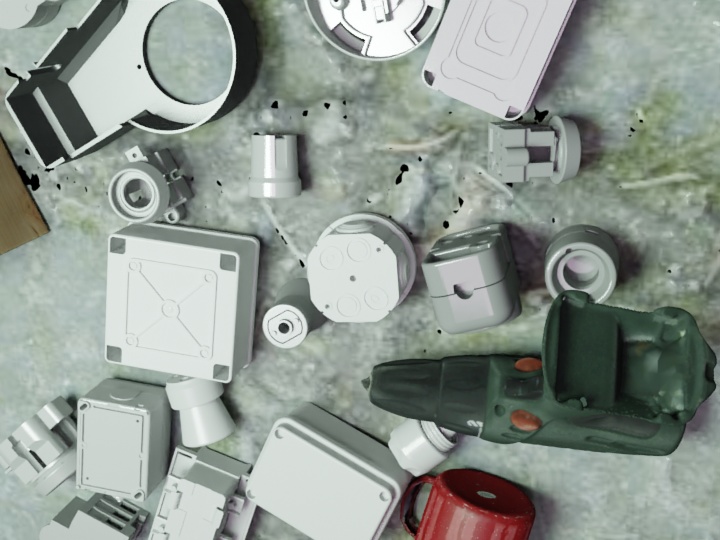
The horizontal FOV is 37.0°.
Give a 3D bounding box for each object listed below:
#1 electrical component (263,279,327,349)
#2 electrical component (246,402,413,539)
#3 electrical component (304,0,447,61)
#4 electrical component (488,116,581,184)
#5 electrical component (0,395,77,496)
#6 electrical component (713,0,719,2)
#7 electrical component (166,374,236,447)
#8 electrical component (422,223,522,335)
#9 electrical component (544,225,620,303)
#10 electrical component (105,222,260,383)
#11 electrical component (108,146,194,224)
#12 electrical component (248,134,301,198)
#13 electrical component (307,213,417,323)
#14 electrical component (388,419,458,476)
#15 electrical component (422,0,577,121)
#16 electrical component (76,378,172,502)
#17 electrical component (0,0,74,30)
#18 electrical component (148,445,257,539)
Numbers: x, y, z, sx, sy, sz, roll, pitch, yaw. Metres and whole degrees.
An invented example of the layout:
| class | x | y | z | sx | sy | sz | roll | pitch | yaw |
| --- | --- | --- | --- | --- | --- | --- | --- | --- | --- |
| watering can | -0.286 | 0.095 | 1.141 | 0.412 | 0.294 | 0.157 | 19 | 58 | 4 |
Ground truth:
| class | x | y | z | sx | sy | sz | roll | pitch | yaw |
| --- | --- | --- | --- | --- | --- | --- | --- | --- | --- |
| electrical component | -0.051 | 0.035 | 0.825 | 0.044 | 0.065 | 0.044 | 2 | 104 | 9 |
| electrical component | -0.024 | 0.167 | 0.851 | 0.113 | 0.057 | 0.078 | 29 | 109 | 11 |
| electrical component | 0.013 | -0.196 | 0.749 | 0.099 | 0.064 | 0.099 | 3 | 105 | 11 |
| electrical component | 0.123 | -0.084 | 0.758 | 0.055 | 0.066 | 0.048 | -3 | 105 | -7 |
| electrical component | -0.263 | 0.152 | 0.908 | 0.078 | 0.058 | 0.057 | -40 | 90 | 18 |
| electrical component | 0.279 | -0.197 | 0.686 | 0.121 | 0.078 | 0.063 | 20 | 79 | 7 |
| electrical component | -0.130 | 0.110 | 0.873 | 0.045 | 0.045 | 0.055 | -13 | 101 | 15 |
| electrical component | 0.082 | 0.008 | 0.772 | 0.054 | 0.095 | 0.059 | -14 | 101 | 16 |
| electrical component | 0.160 | -0.001 | 0.777 | 0.055 | 0.047 | 0.055 | 3 | 105 | 12 |
| electrical component | -0.140 | 0.023 | 0.846 | 0.109 | 0.056 | 0.108 | 9 | 106 | 10 |
| electrical component | -0.163 | -0.062 | 0.828 | 0.048 | 0.055 | 0.066 | -26 | 98 | 18 |
| electrical component | -0.065 | -0.079 | 0.812 | 0.040 | 0.040 | 0.046 | 2 | 99 | 12 |
| electrical component | 0.000 | 0.000 | 0.811 | 0.080 | 0.051 | 0.080 | 3 | 105 | 12 |
| electrical component | 0.056 | 0.128 | 0.837 | 0.062 | 0.043 | 0.043 | -39 | 94 | 18 |
| electrical component | 0.099 | -0.168 | 0.741 | 0.078 | 0.057 | 0.113 | 24 | 108 | 5 |
| electrical component | -0.193 | 0.143 | 0.887 | 0.062 | 0.061 | 0.096 | 9 | 106 | 10 |
| electrical component | -0.226 | -0.224 | 0.790 | 0.138 | 0.073 | 0.052 | -27 | 97 | 18 |
| electrical component | -0.137 | 0.218 | 0.893 | 0.079 | 0.063 | 0.121 | 21 | 108 | 6 |
